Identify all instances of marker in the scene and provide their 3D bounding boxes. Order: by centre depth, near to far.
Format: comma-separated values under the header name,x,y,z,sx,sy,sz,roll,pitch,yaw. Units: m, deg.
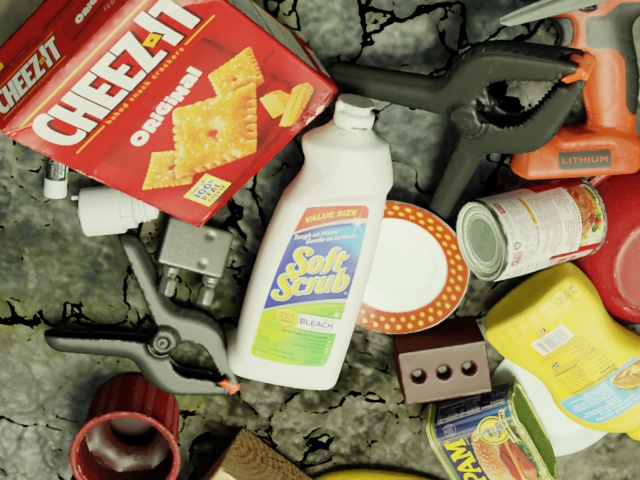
name,x,y,z,sx,sy,sz,roll,pitch,yaw
marker,-0.210,-0.092,0.858,0.020,0.020,0.121,7,112,-6

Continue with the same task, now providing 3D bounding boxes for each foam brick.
name,x,y,z,sx,sy,sz,roll,pitch,yaw
foam brick,0.105,0.105,0.935,0.078,0.051,0.053,-10,112,2

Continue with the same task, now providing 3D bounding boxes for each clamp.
name,x,y,z,sx,sy,sz,roll,pitch,yaw
clamp,0.119,-0.089,0.821,0.210,0.036,0.164,-12,122,38
clamp,-0.148,0.088,0.923,0.120,0.039,0.171,-42,106,10

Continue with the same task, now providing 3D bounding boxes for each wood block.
name,x,y,z,sx,sy,sz,roll,pitch,yaw
wood block,-0.102,0.286,0.970,0.091,0.090,0.206,37,106,-1

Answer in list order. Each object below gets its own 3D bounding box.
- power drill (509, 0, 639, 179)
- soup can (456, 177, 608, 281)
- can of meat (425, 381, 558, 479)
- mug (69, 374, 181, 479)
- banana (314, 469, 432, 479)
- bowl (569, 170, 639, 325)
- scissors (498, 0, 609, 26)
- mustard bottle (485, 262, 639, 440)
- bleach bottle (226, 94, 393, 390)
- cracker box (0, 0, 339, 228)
name,x,y,z,sx,sy,sz,roll,pitch,yaw
power drill,0.190,-0.143,0.834,0.184,0.057,0.188,-2,112,-2
soup can,0.170,-0.009,0.863,0.102,0.069,0.068,-14,115,-24
can of meat,0.155,0.182,0.955,0.084,0.057,0.102,-22,112,23
mug,-0.174,0.178,0.936,0.093,0.081,0.117,42,104,-17
banana,0.066,0.245,1.002,0.197,0.037,0.070,3,136,-1
bowl,0.286,0.011,0.903,0.162,0.055,0.162,-1,113,-2
scissors,0.239,-0.175,0.790,0.202,0.016,0.096,-31,110,4
mustard bottle,0.237,0.110,0.917,0.096,0.058,0.191,-39,107,25
bleach bottle,-0.006,0.001,0.862,0.102,0.068,0.251,11,119,-4
cracker box,-0.107,-0.111,0.769,0.164,0.072,0.213,-42,147,14
